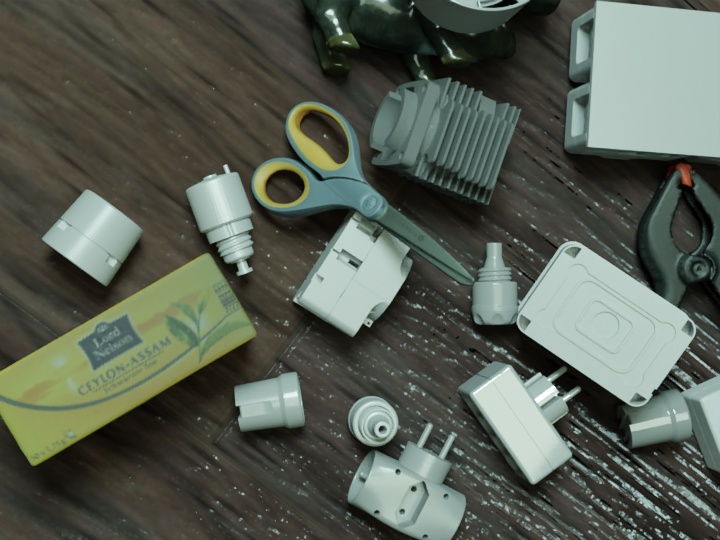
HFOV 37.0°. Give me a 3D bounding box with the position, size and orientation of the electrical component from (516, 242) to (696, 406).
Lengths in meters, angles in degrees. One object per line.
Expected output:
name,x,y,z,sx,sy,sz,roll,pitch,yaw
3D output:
electrical component,0.179,0.038,0.792,0.113,0.057,0.078,34,97,6

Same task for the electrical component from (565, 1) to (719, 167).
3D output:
electrical component,0.254,-0.136,0.816,0.186,0.060,0.105,3,90,-8

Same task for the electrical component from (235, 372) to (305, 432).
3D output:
electrical component,-0.066,0.097,0.782,0.046,0.040,0.040,-9,92,-2

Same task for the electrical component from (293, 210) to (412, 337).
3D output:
electrical component,0.000,0.000,0.785,0.056,0.050,0.089,33,86,-7

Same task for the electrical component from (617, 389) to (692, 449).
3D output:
electrical component,0.225,0.115,0.825,0.046,0.040,0.040,-12,92,-2

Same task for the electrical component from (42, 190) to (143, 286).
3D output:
electrical component,-0.186,-0.023,0.756,0.055,0.055,0.047,37,82,-7

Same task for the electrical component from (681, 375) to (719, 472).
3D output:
electrical component,0.290,0.119,0.815,0.047,0.077,0.065,-22,94,-8

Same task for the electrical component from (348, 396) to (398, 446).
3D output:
electrical component,0.011,0.111,0.782,0.035,0.061,0.035,0,90,-8

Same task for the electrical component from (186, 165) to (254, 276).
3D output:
electrical component,-0.096,-0.034,0.775,0.040,0.040,0.078,-20,93,-8

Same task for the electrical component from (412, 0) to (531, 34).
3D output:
electrical component,0.076,-0.209,0.719,0.099,0.064,0.099,1,82,-7

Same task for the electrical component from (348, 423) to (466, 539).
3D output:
electrical component,0.043,0.153,0.796,0.077,0.043,0.079,28,87,-7

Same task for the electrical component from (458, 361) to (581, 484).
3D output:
electrical component,0.131,0.103,0.808,0.076,0.047,0.083,-35,93,-6

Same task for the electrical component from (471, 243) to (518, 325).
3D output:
electrical component,0.101,0.010,0.808,0.035,0.035,0.061,0,88,-8
